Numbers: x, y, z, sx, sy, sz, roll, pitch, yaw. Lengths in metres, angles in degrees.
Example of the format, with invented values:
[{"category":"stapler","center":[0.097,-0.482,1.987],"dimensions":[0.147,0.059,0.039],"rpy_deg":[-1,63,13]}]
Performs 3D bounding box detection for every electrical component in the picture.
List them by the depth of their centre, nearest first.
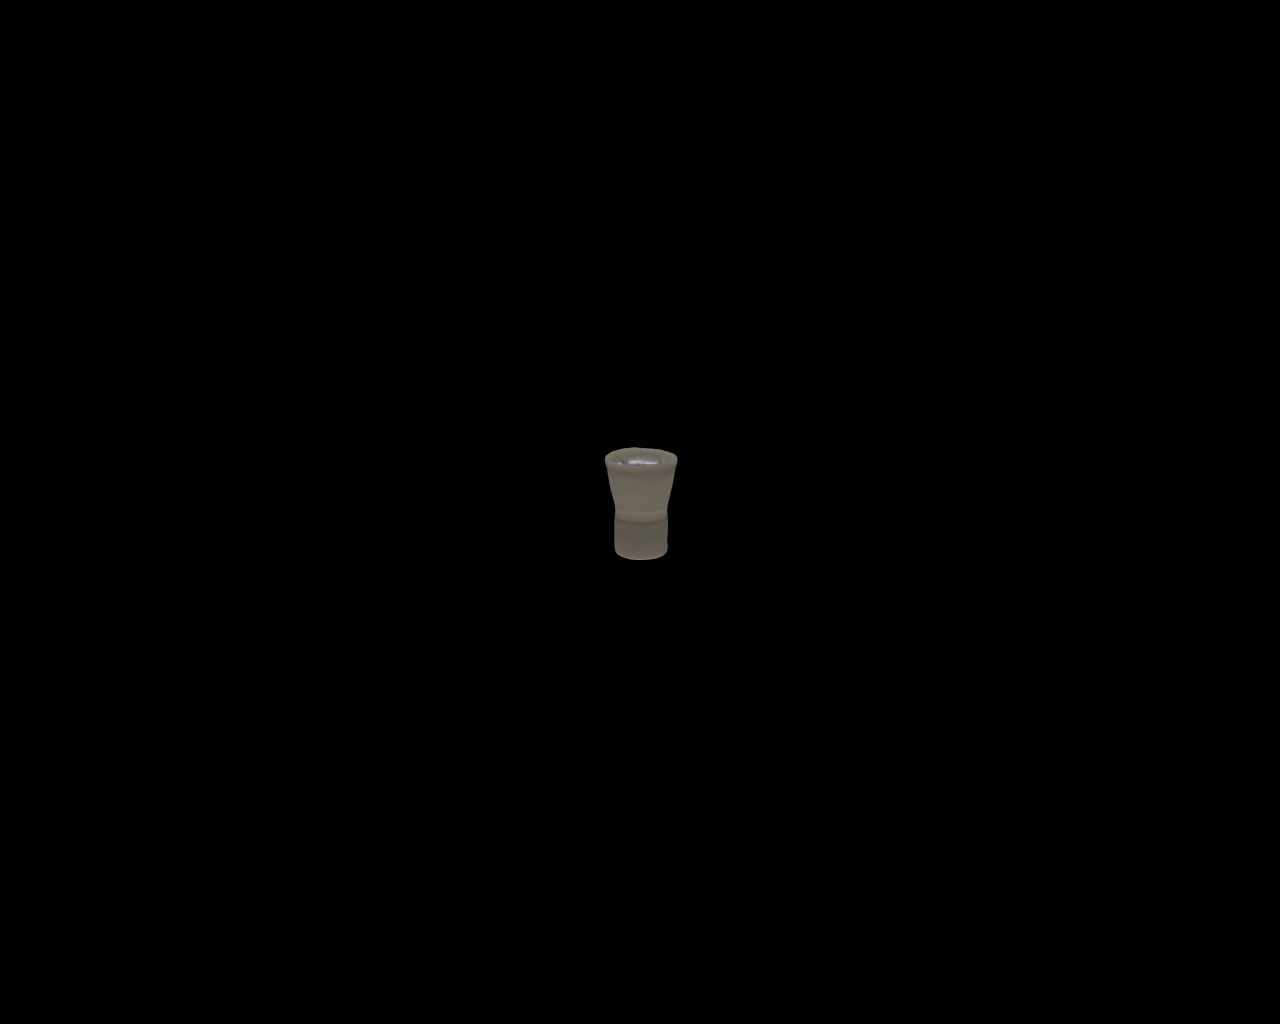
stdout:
[{"category":"electrical component","center":[0.001,-0.003,0.650],"dimensions":[0.044,0.065,0.044],"rpy_deg":[0,16,0]}]
